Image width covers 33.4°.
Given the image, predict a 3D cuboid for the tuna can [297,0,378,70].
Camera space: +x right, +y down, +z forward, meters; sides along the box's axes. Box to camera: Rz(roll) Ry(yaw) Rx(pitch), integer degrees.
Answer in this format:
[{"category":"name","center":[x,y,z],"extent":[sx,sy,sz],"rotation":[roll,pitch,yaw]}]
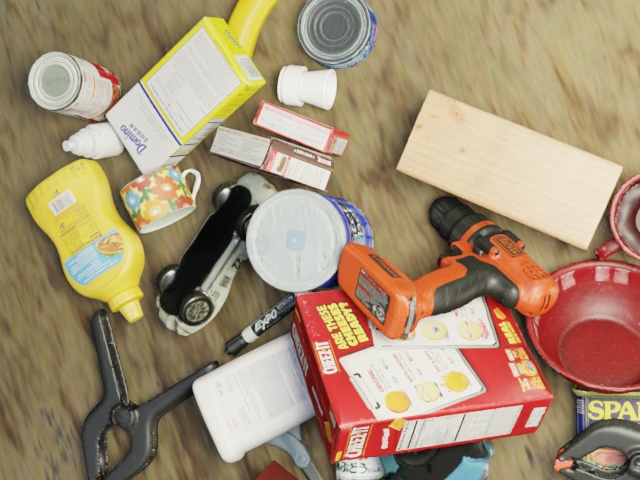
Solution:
[{"category":"tuna can","center":[0.019,-0.232,1.173],"extent":[0.086,0.033,0.086],"rotation":[0,89,15]}]

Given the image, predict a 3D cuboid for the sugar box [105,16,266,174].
[{"category":"sugar box","center":[-0.152,-0.157,1.194],"extent":[0.176,0.048,0.093],"rotation":[-38,80,29]}]

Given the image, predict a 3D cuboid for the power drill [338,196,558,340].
[{"category":"power drill","center":[0.115,0.023,1.054],"extent":[0.185,0.187,0.057],"rotation":[45,138,44]}]

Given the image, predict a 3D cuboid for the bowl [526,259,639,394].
[{"category":"bowl","center":[0.285,0.097,1.061],"extent":[0.162,0.055,0.162],"rotation":[-3,48,3]}]

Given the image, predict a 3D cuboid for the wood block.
[{"category":"wood block","center":[0.195,-0.070,1.094],"extent":[0.206,0.090,0.090],"rotation":[24,95,14]}]

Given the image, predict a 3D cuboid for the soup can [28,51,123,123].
[{"category":"soup can","center":[-0.278,-0.173,1.217],"extent":[0.068,0.102,0.068],"rotation":[0,89,15]}]

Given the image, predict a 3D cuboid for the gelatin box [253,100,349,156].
[{"category":"gelatin box","center":[-0.020,-0.120,1.161],"extent":[0.089,0.073,0.030],"rotation":[23,96,14]}]

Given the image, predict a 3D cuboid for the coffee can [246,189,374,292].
[{"category":"coffee can","center":[-0.007,0.001,1.121],"extent":[0.103,0.140,0.103],"rotation":[0,89,15]}]

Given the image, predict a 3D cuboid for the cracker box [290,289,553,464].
[{"category":"cracker box","center":[0.094,0.122,1.044],"extent":[0.213,0.072,0.164],"rotation":[-6,46,-15]}]

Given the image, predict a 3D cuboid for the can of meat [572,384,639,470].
[{"category":"can of meat","center":[0.308,0.190,1.077],"extent":[0.102,0.057,0.084],"rotation":[-1,92,16]}]

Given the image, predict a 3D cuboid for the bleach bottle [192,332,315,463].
[{"category":"bleach bottle","center":[-0.005,0.143,1.150],"extent":[0.251,0.068,0.102],"rotation":[-25,83,4]}]

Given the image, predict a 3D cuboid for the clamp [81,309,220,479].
[{"category":"clamp","center":[-0.227,0.193,1.232],"extent":[0.165,0.036,0.210],"rotation":[29,97,14]}]

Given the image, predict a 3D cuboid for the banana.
[{"category":"banana","center":[-0.066,-0.247,1.194],"extent":[0.070,0.037,0.198],"rotation":[38,99,12]}]

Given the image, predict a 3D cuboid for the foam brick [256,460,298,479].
[{"category":"foam brick","center":[-0.042,0.292,1.164],"extent":[0.078,0.052,0.051],"rotation":[36,122,14]}]

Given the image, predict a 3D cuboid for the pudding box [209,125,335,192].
[{"category":"pudding box","center":[-0.051,-0.088,1.137],"extent":[0.114,0.089,0.039],"rotation":[17,91,53]}]

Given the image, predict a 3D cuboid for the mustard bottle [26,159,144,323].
[{"category":"mustard bottle","center":[-0.257,0.009,1.231],"extent":[0.096,0.058,0.192],"rotation":[-32,81,13]}]

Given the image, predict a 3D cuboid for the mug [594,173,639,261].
[{"category":"mug","center":[0.326,-0.015,1.061],"extent":[0.117,0.081,0.093],"rotation":[-37,80,12]}]

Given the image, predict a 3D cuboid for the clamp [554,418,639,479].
[{"category":"clamp","center":[0.314,0.200,1.026],"extent":[0.171,0.039,0.120],"rotation":[2,94,15]}]

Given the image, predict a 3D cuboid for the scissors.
[{"category":"scissors","center":[-0.039,0.241,1.190],"extent":[0.096,0.016,0.202],"rotation":[-17,84,12]}]

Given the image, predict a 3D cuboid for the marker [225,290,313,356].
[{"category":"marker","center":[-0.059,0.091,1.197],"extent":[0.121,0.020,0.020],"rotation":[-38,80,11]}]
